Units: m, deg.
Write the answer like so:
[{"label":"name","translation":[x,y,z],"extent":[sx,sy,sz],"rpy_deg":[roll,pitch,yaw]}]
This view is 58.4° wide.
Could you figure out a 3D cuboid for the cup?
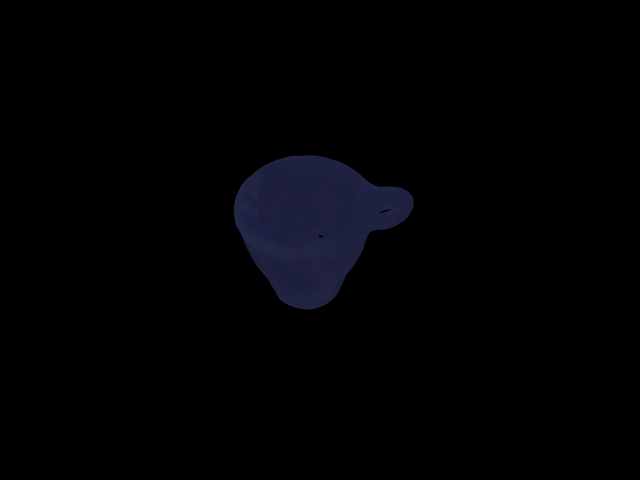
[{"label":"cup","translation":[0.004,0.001,0.400],"extent":[0.118,0.095,0.091],"rpy_deg":[-7,50,-6]}]
